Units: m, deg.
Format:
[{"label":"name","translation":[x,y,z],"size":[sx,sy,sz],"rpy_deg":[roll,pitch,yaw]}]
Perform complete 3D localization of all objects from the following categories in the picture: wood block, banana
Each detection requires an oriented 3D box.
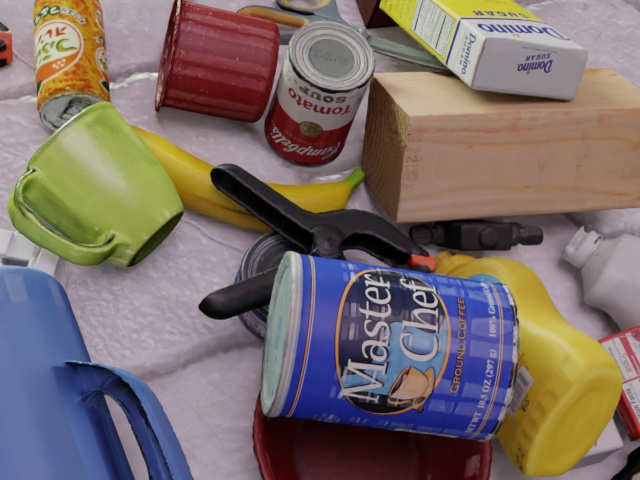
[{"label":"wood block","translation":[0.145,-0.076,0.829],"size":[0.205,0.090,0.091],"rpy_deg":[-4,29,-16]},{"label":"banana","translation":[-0.064,-0.041,0.811],"size":[0.197,0.037,0.069],"rpy_deg":[12,41,-8]}]

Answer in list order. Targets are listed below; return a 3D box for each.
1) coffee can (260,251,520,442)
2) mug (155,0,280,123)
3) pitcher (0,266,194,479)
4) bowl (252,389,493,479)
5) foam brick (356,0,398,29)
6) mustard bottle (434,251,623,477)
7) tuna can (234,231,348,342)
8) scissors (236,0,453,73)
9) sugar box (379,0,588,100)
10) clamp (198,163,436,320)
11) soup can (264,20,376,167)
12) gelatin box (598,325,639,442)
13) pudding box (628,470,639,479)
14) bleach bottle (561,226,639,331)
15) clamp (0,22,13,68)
[{"label":"coffee can","translation":[0.040,0.067,0.667],"size":[0.140,0.103,0.103],"rpy_deg":[8,60,-9]},{"label":"mug","translation":[-0.080,-0.145,0.837],"size":[0.081,0.093,0.117],"rpy_deg":[10,38,-14]},{"label":"pitcher","translation":[-0.166,0.135,0.628],"size":[0.149,0.145,0.243],"rpy_deg":[-13,62,-20]},{"label":"bowl","translation":[0.031,0.139,0.718],"size":[0.162,0.055,0.162],"rpy_deg":[6,60,-10]},{"label":"foam brick","translation":[0.059,-0.232,0.935],"size":[0.051,0.053,0.078],"rpy_deg":[-9,65,-18]},{"label":"mustard bottle","translation":[0.129,0.068,0.750],"size":[0.058,0.096,0.192],"rpy_deg":[5,31,-29]},{"label":"tuna can","translation":[-0.019,0.034,0.778],"size":[0.086,0.034,0.086],"rpy_deg":[6,60,-10]},{"label":"scissors","translation":[0.028,-0.178,0.879],"size":[0.202,0.016,0.096],"rpy_deg":[11,45,18]},{"label":"sugar box","translation":[0.123,-0.165,0.833],"size":[0.093,0.048,0.176],"rpy_deg":[2,26,-24]},{"label":"clamp","translation":[-0.005,0.001,0.756],"size":[0.171,0.039,0.120],"rpy_deg":[3,66,-19]},{"label":"soup can","translation":[-0.001,-0.112,0.823],"size":[0.068,0.102,0.068],"rpy_deg":[6,60,-11]},{"label":"gelatin box","translation":[0.247,0.094,0.759],"size":[0.089,0.030,0.073],"rpy_deg":[-20,69,-4]},{"label":"pudding box","translation":[0.238,0.208,0.672],"size":[0.113,0.039,0.090],"rpy_deg":[27,59,3]},{"label":"bleach bottle","translation":[0.288,0.082,0.810],"size":[0.251,0.068,0.102],"rpy_deg":[39,63,12]},{"label":"clamp","translation":[-0.342,-0.159,0.807],"size":[0.210,0.036,0.164],"rpy_deg":[16,59,-5]}]
